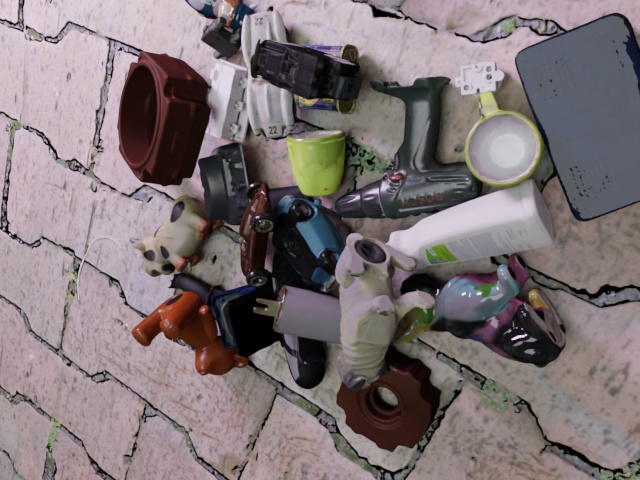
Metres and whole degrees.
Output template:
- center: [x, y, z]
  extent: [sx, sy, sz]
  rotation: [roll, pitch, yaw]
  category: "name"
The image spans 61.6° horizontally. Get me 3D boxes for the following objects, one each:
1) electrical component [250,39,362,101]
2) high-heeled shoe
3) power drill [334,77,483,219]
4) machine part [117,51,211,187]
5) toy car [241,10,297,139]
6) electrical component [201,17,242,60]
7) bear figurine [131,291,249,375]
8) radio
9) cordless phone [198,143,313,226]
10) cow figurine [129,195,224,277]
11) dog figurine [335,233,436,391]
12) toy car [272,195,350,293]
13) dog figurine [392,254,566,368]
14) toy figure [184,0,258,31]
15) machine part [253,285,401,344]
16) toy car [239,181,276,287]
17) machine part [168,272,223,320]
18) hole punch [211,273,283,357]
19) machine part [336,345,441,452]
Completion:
- center: [-0.011, -0.232, 0.748]
  extent: [0.134, 0.115, 0.058]
  rotation: [28, 117, 26]
  category: "electrical component"
- center: [-0.045, 0.142, 0.970]
  extent: [0.145, 0.086, 0.249]
  rotation: [-49, 56, 59]
  category: "high-heeled shoe"
- center: [0.117, -0.132, 0.791]
  extent: [0.232, 0.086, 0.207]
  rotation: [1, 99, 27]
  category: "power drill"
- center: [-0.282, -0.212, 0.944]
  extent: [0.202, 0.087, 0.200]
  rotation: [47, 124, 41]
  category: "machine part"
- center: [-0.082, -0.262, 0.857]
  extent: [0.074, 0.056, 0.201]
  rotation: [-6, 87, 8]
  category: "toy car"
- center: [-0.168, -0.336, 0.902]
  extent: [0.094, 0.063, 0.021]
  rotation: [-13, 56, 54]
  category: "electrical component"
- center: [-0.236, 0.199, 1.016]
  extent: [0.120, 0.132, 0.195]
  rotation: [-15, 112, 31]
  category: "bear figurine"
- center: [0.345, -0.151, 0.667]
  extent: [0.131, 0.073, 0.229]
  rotation: [-21, 93, 30]
  category: "radio"
- center: [-0.108, -0.100, 0.933]
  extent: [0.184, 0.089, 0.146]
  rotation: [-5, 99, 18]
  category: "cordless phone"
- center: [-0.286, -0.003, 1.040]
  extent: [0.127, 0.085, 0.195]
  rotation: [44, 116, 13]
  category: "cow figurine"
- center: [0.057, 0.107, 0.792]
  extent: [0.190, 0.121, 0.172]
  rotation: [-62, 33, 38]
  category: "dog figurine"
- center: [-0.002, -0.003, 0.869]
  extent: [0.162, 0.103, 0.109]
  rotation: [52, 141, 16]
  category: "toy car"
- center: [0.216, 0.119, 0.786]
  extent: [0.219, 0.108, 0.191]
  rotation: [-32, 89, 35]
  category: "dog figurine"
- center: [-0.169, -0.391, 0.899]
  extent: [0.155, 0.058, 0.064]
  rotation: [36, 156, 15]
  category: "toy figure"
- center: [0.015, 0.125, 0.866]
  extent: [0.243, 0.079, 0.079]
  rotation: [12, 111, -8]
  category: "machine part"
- center: [-0.108, -0.007, 0.885]
  extent: [0.202, 0.053, 0.089]
  rotation: [103, 162, -48]
  category: "toy car"
- center: [-0.238, 0.108, 1.068]
  extent: [0.139, 0.039, 0.084]
  rotation: [25, 121, 19]
  category: "machine part"
- center: [-0.129, 0.139, 0.978]
  extent: [0.092, 0.116, 0.142]
  rotation: [-3, 103, 54]
  category: "hole punch"
- center: [0.112, 0.267, 0.905]
  extent: [0.180, 0.056, 0.179]
  rotation: [8, 107, 26]
  category: "machine part"
